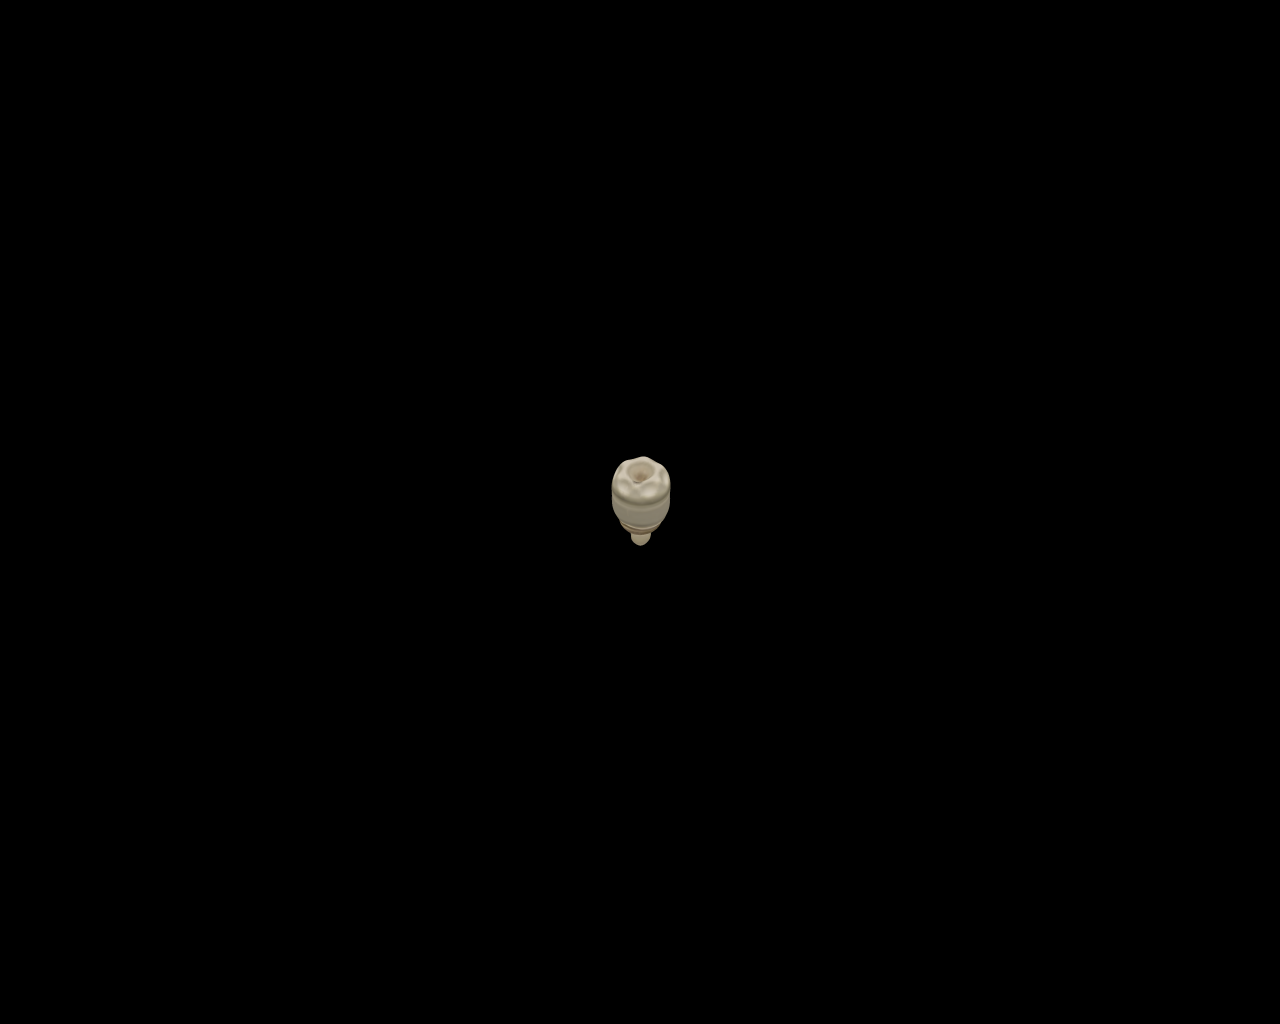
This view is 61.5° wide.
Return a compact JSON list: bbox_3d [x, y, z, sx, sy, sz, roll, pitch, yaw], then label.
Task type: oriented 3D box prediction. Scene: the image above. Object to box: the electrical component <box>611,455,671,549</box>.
[{"bbox_3d":[0.001,-0.003,0.650,0.035,0.061,0.035,0,43,0],"label":"electrical component"}]
